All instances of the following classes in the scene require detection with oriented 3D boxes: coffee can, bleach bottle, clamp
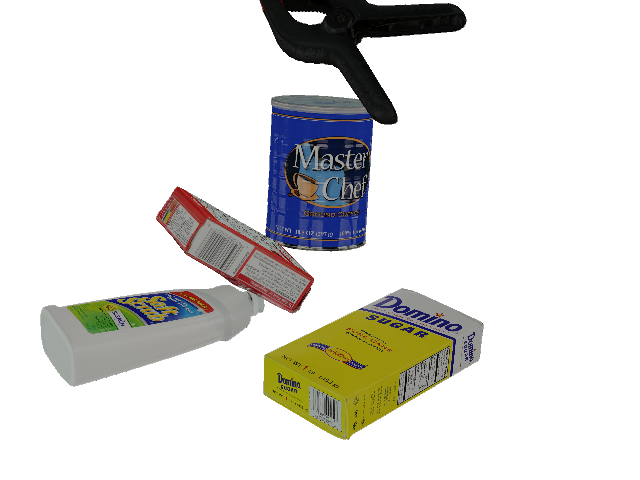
[{"bbox_3d":[-0.001,-0.069,1.060,0.103,0.140,0.103,3,13,-1],"label":"coffee can"},{"bbox_3d":[-0.183,0.093,1.224,0.250,0.068,0.103,-13,33,-31],"label":"bleach bottle"},{"bbox_3d":[0.029,-0.175,0.867,0.172,0.120,0.039,37,-23,22],"label":"clamp"}]

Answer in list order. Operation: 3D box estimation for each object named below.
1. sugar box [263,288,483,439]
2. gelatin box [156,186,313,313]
[{"bbox_3d":[0.047,0.097,0.889,0.093,0.048,0.175,24,35,37],"label":"sugar box"},{"bbox_3d":[-0.055,0.006,0.687,0.089,0.030,0.073,31,4,-29],"label":"gelatin box"}]
